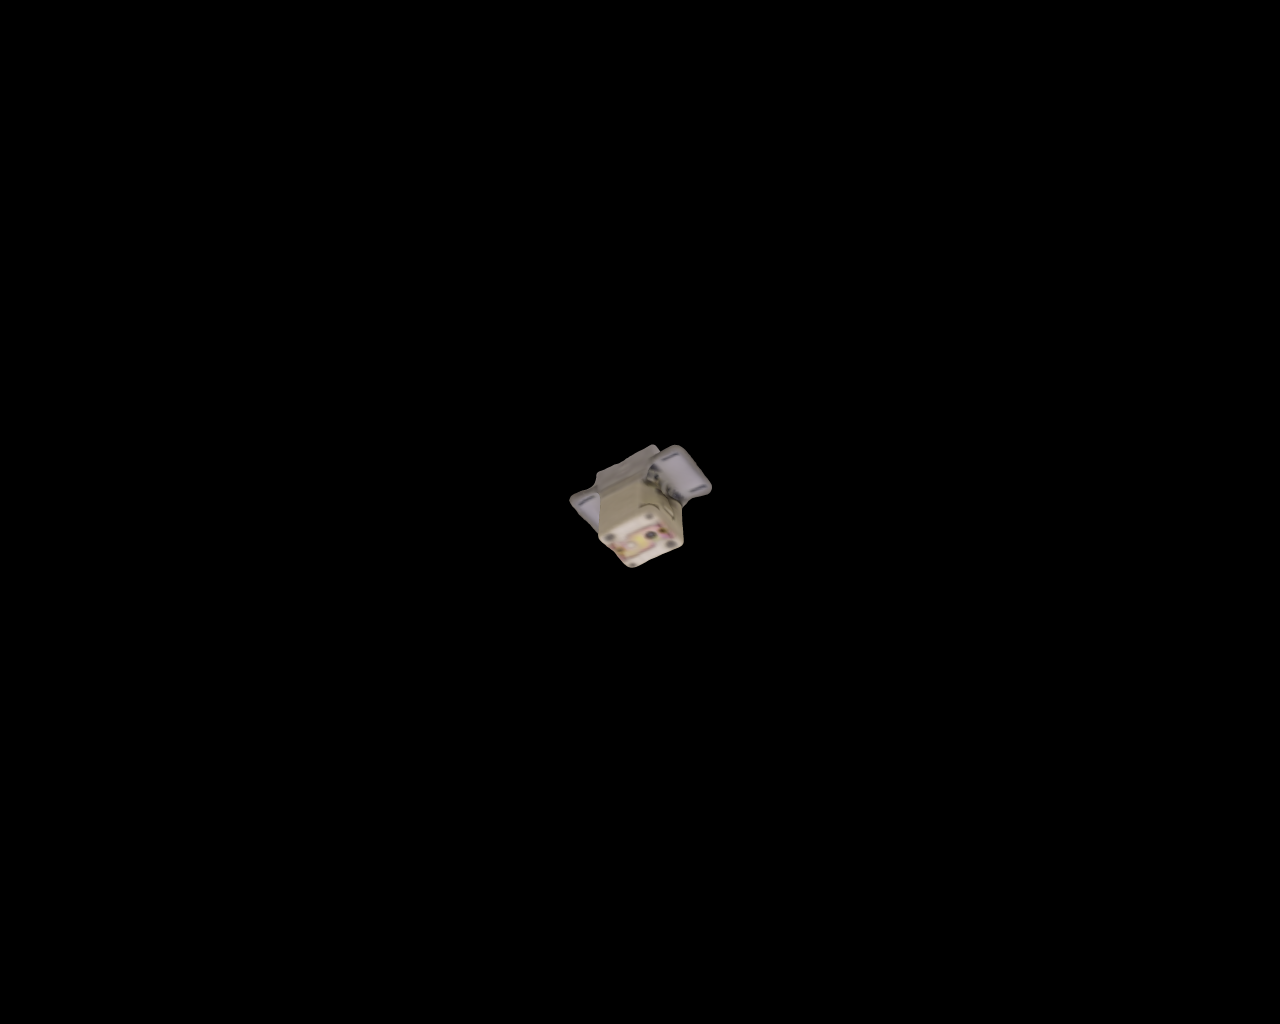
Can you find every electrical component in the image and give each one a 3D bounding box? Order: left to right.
[{"bbox_3d":[0.001,-0.003,0.650,0.081,0.064,0.042,-27,-53,22],"label":"electrical component"}]
